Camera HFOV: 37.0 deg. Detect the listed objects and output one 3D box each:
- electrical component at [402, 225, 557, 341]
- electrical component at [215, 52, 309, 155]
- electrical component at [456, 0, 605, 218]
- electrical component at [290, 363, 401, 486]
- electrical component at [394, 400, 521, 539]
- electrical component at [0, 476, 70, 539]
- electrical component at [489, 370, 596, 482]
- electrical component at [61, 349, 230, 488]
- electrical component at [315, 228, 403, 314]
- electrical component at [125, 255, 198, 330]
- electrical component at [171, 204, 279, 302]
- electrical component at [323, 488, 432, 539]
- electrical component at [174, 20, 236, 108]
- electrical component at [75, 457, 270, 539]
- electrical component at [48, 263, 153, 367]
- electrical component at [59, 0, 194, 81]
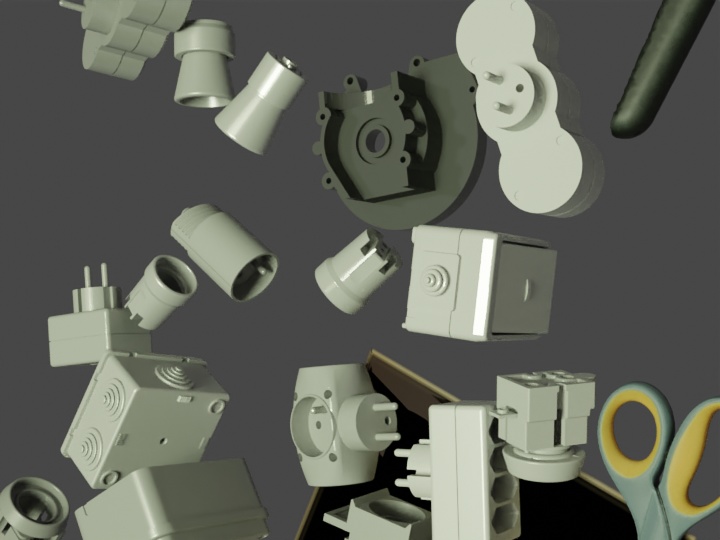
[{"bbox_3d":[0.070,0.009,0.626,0.061,0.096,0.061,7,91,32],"label":"electrical component"},{"bbox_3d":[-0.066,-0.119,0.754,0.044,0.044,0.065,43,106,27],"label":"electrical component"},{"bbox_3d":[0.092,-0.099,0.630,0.052,0.074,0.138,-24,76,30],"label":"electrical component"},{"bbox_3d":[-0.004,0.099,0.696,0.079,0.044,0.077,-11,82,46],"label":"electrical component"},{"bbox_3d":[0.054,0.123,0.661,0.076,0.047,0.083,-4,86,33],"label":"electrical component"},{"bbox_3d":[-0.269,0.204,0.863,0.078,0.058,0.057,47,115,25],"label":"electrical component"},{"bbox_3d":[0.107,0.090,0.625,0.048,0.066,0.055,-164,72,-67],"label":"electrical component"},{"bbox_3d":[-0.151,0.109,0.766,0.048,0.100,0.099,39,109,41],"label":"electrical component"},{"bbox_3d":[0.000,0.000,0.707,0.046,0.040,0.040,-42,67,19],"label":"electrical component"},{"bbox_3d":[-0.150,0.018,0.804,0.046,0.040,0.040,-44,66,30],"label":"electrical component"},{"bbox_3d":[-0.100,-0.018,0.770,0.081,0.043,0.043,41,110,27],"label":"electrical component"},{"bbox_3d":[0.018,0.179,0.686,0.081,0.042,0.063,17,99,33],"label":"electrical component"},{"bbox_3d":[-0.113,-0.149,0.783,0.045,0.045,0.055,-3,86,33],"label":"electrical component"},{"bbox_3d":[-0.126,0.174,0.738,0.078,0.113,0.057,-35,67,27],"label":"electrical component"},{"bbox_3d":[-0.202,0.034,0.832,0.066,0.047,0.076,-9,83,33],"label":"electrical component"},{"bbox_3d":[-0.179,-0.188,0.781,0.138,0.074,0.052,-26,59,55],"label":"electrical component"}]
